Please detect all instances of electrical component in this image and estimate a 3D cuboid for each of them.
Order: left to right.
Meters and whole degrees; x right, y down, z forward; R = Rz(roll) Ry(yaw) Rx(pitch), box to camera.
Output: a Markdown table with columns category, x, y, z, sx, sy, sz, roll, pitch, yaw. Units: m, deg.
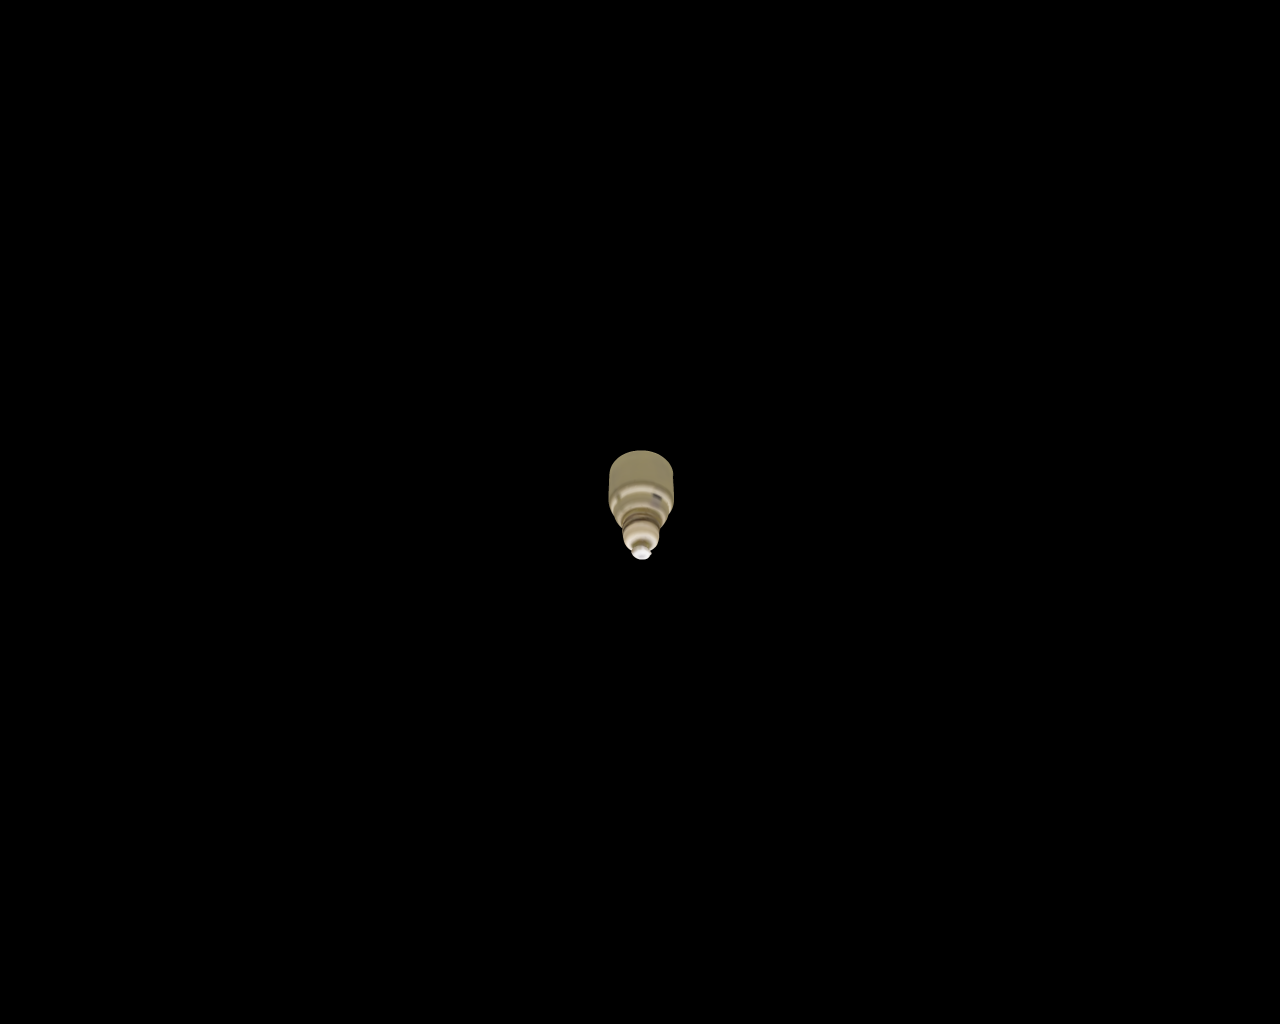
| category | x | y | z | sx | sy | sz | roll | pitch | yaw |
| --- | --- | --- | --- | --- | --- | --- | --- | --- | --- |
| electrical component | 0.001 | -0.003 | 0.650 | 0.040 | 0.078 | 0.040 | 0 | -43 | 0 |
